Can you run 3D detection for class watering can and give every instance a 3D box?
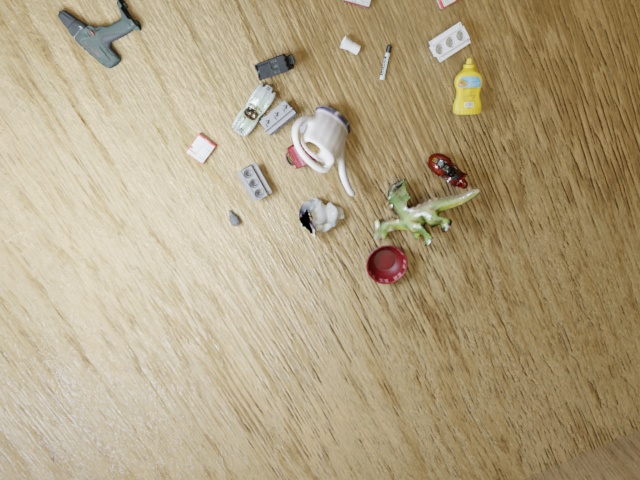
[{"bbox_3d":[0.040,-0.323,1.802,0.343,0.104,0.228,39,65,-33],"label":"watering can"}]

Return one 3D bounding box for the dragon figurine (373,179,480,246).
[{"bbox_3d":[0.355,-0.121,1.884,0.242,0.124,0.404,40,117,-9],"label":"dragon figurine"}]

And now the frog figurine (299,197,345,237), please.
[{"bbox_3d":[0.006,-0.096,1.917,0.161,0.122,0.136,-29,101,-31],"label":"frog figurine"}]
